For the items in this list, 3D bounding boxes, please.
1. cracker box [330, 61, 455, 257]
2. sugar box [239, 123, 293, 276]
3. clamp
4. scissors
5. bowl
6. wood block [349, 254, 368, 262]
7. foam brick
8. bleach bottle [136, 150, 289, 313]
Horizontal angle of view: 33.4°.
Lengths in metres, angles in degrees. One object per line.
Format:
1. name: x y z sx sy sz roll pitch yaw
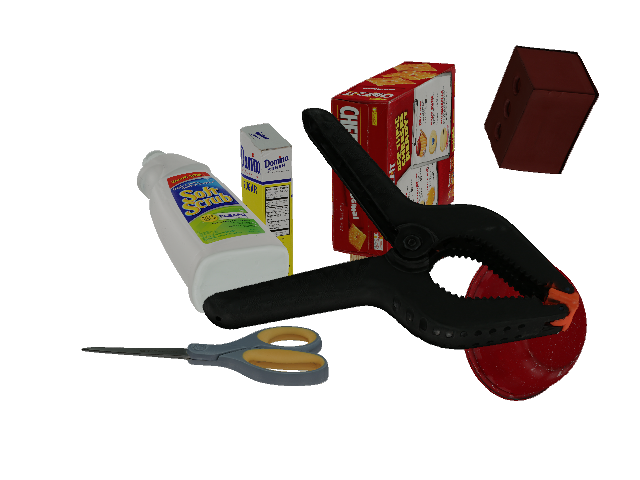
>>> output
1. cracker box: 0.081 -0.093 1.140 0.072 0.164 0.213 7 21 24
2. sugar box: -0.066 -0.045 1.303 0.048 0.176 0.093 -11 26 -17
3. clamp: 0.045 0.017 0.635 0.210 0.164 0.036 25 -27 15
4. scissors: -0.086 0.087 0.886 0.202 0.016 0.096 8 21 16
5. bowl: 0.223 0.087 1.103 0.161 0.162 0.055 0 -2 -34
6. wood block: 0.094 -0.022 1.621 0.091 0.090 0.206 4 25 2
7. foam brick: 0.160 -0.095 0.782 0.051 0.053 0.078 2 -45 -14
8. bleach bottle: -0.128 -0.024 1.069 0.102 0.068 0.251 -9 34 -28
